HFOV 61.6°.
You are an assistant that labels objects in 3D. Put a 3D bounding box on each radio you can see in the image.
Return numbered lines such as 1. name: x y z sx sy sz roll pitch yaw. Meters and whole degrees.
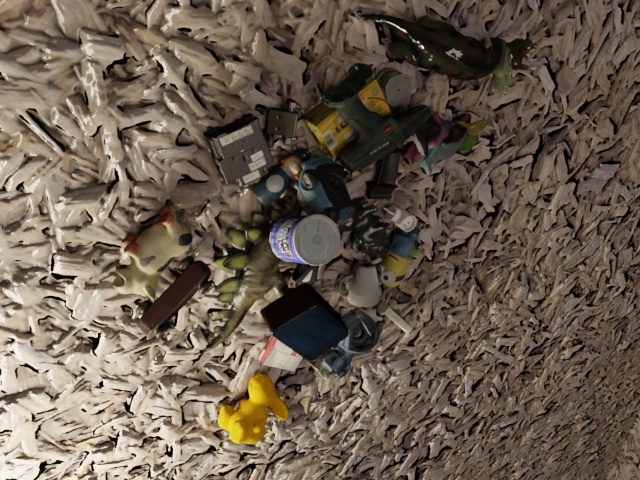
1. radio: -0.028 0.196 1.261 0.131 0.073 0.229 -34 145 4

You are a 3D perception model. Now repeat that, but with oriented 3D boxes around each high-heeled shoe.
1. high-heeled shoe: -0.003 -0.004 1.273 0.145 0.086 0.248 -19 132 -24

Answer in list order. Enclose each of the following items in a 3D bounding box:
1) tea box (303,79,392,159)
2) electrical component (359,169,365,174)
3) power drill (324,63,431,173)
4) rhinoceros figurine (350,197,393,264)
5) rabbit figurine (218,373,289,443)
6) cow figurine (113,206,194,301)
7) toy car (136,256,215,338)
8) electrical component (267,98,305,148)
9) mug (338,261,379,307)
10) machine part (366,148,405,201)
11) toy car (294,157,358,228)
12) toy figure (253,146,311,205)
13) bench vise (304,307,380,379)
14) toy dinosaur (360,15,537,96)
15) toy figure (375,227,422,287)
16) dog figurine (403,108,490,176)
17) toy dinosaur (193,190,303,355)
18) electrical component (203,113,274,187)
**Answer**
1. tea box: 0.061 -0.272 1.177 0.169 0.068 0.098 -38 130 -7
2. electrical component: 0.113 -0.204 1.272 0.063 0.021 0.093 -17 122 -21
3. power drill: 0.112 -0.265 1.123 0.232 0.086 0.207 -40 138 0
4. rhinoceros figurine: 0.121 -0.017 1.346 0.112 0.073 0.190 -39 127 -7
5. rabbit figurine: -0.162 0.441 1.417 0.162 0.122 0.173 20 86 -28
6. cow figurine: -0.347 0.038 1.116 0.195 0.086 0.127 -41 121 -4
7. toy car: -0.316 0.126 1.176 0.202 0.089 0.053 -47 167 2
8. electrical component: -0.072 -0.246 1.137 0.078 0.045 0.102 3 114 1
9. mug: 0.104 0.111 1.411 0.110 0.081 0.107 4 108 -3
10. machine part: 0.160 -0.162 1.313 0.084 0.039 0.138 4 115 -25
11. toy car: 0.006 -0.094 1.173 0.109 0.103 0.161 -22 85 -41
12. toy figure: -0.078 -0.142 1.178 0.154 0.058 0.064 -44 129 -1
13. bench vise: 0.073 0.262 1.424 0.224 0.129 0.240 -28 149 -23
14. toy dinosaur: 0.290 -0.402 1.157 0.405 0.192 0.131 0 114 -30
15. toy figure: 0.212 0.043 1.425 0.089 0.082 0.180 19 103 -33
16. dog figurine: 0.300 -0.266 1.293 0.219 0.109 0.191 -33 124 -15
17. toy dinosaur: -0.143 0.070 1.235 0.198 0.105 0.471 21 95 -27
18. electrical component: -0.165 -0.179 1.111 0.115 0.058 0.134 -25 125 -13
